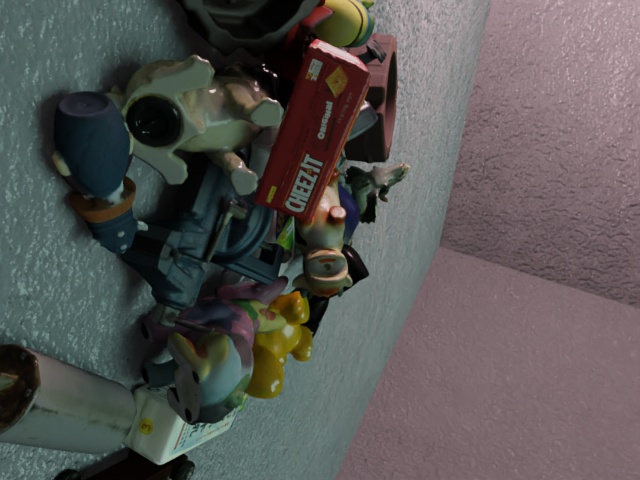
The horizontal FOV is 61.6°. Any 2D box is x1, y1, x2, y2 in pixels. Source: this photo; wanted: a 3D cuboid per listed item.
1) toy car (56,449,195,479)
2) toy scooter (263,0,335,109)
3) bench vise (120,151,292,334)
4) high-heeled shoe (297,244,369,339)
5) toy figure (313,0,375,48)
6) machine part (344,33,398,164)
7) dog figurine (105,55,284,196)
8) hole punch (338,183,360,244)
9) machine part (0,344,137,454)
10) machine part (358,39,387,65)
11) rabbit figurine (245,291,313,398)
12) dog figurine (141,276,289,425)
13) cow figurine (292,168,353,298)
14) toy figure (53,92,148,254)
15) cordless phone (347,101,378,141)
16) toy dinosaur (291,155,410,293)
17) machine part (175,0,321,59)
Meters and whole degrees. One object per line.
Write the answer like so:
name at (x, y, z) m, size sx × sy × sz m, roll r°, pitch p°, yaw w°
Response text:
toy car at (-0.232, 0.296, 0.653) m, size 0.202 × 0.089 × 0.053 m, roll 15°, pitch 93°, yaw -73°
toy scooter at (-0.026, -0.262, 0.732) m, size 0.135 × 0.075 × 0.183 m, roll -55°, pitch 154°, yaw -25°
bench vise at (-0.112, 0.010, 0.653) m, size 0.240 × 0.129 × 0.223 m, roll 33°, pitch 61°, yaw -56°
high-heeled shoe at (0.019, 0.104, 0.892) m, size 0.086 × 0.145 × 0.248 m, roll -29°, pitch 134°, yaw -34°
toy figure at (0.040, -0.338, 0.833) m, size 0.180 × 0.089 × 0.082 m, roll -30°, pitch 128°, yaw -60°
machine part at (0.092, -0.262, 1.005) m, size 0.201 × 0.087 × 0.201 m, roll 72°, pitch 26°, yaw -58°
dog figurine at (-0.127, -0.147, 0.566) m, size 0.121 × 0.172 × 0.191 m, roll -55°, pitch -154°, yaw 22°
hole punch at (0.009, -0.047, 0.909) m, size 0.116 × 0.142 × 0.092 m, roll -53°, pitch -158°, yaw -14°
machine part at (-0.245, 0.153, 0.498) m, size 0.243 × 0.079 × 0.079 m, roll 67°, pitch 44°, yaw -64°
machine part at (0.040, -0.273, 0.854) m, size 0.084 × 0.139 × 0.039 m, roll -46°, pitch 112°, yaw -47°
rabbit figurine at (-0.093, 0.164, 0.824) m, size 0.173 × 0.162 × 0.121 m, roll -84°, pitch -179°, yaw -54°
dog figurine at (-0.109, 0.123, 0.698) m, size 0.219 × 0.192 × 0.108 m, roll -21°, pitch 123°, yaw -41°
cow figurine at (-0.002, -0.002, 0.763) m, size 0.127 × 0.085 × 0.195 m, roll 91°, pitch -7°, yaw -45°
toy figure at (-0.193, -0.053, 0.479) m, size 0.058 × 0.064 × 0.154 m, roll -107°, pitch -162°, yaw -45°
cordless phone at (-0.003, -0.135, 0.832) m, size 0.088 × 0.147 × 0.184 m, roll 20°, pitch 93°, yaw -34°
toy dinosaur at (0.032, -0.025, 1.084) m, size 0.405 × 0.131 × 0.192 m, roll -57°, pitch 157°, yaw -21°
machine part at (-0.072, -0.273, 0.527) m, size 0.179 × 0.056 × 0.179 m, roll -31°, pitch 146°, yaw -24°
